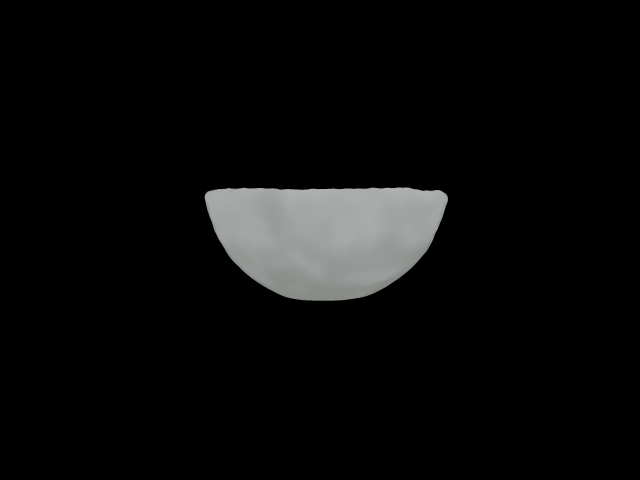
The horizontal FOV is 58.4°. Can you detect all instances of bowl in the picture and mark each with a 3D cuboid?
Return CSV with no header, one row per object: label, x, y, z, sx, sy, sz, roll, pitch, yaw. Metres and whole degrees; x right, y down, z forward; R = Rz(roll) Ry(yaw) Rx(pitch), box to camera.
bowl,0.004,0.001,0.400,0.167,0.075,0.167,0,5,0
